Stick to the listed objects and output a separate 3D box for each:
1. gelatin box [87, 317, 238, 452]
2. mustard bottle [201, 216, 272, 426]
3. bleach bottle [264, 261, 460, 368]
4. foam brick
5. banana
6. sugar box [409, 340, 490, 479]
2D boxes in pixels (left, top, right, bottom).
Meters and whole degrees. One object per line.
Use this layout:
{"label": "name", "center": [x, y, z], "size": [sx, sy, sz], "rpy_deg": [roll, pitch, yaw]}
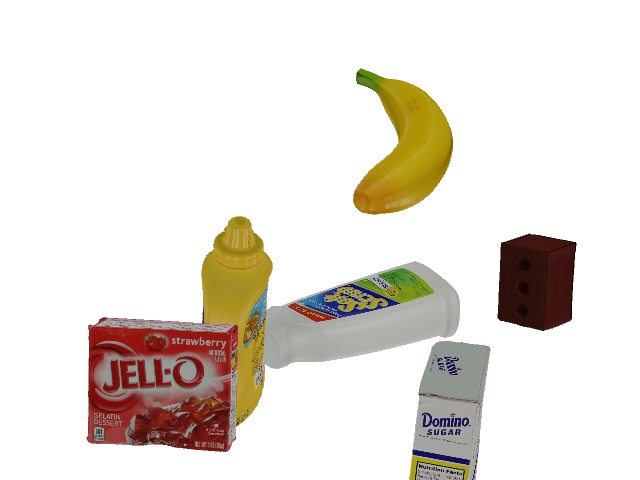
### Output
{"label": "gelatin box", "center": [-0.095, 0.086, 0.645], "size": [0.089, 0.073, 0.030], "rpy_deg": [3, 7, 6]}
{"label": "mustard bottle", "center": [-0.073, 0.062, 0.915], "size": [0.058, 0.192, 0.096], "rpy_deg": [12, 36, 7]}
{"label": "bleach bottle", "center": [0.024, 0.093, 1.179], "size": [0.250, 0.068, 0.103], "rpy_deg": [-15, 33, -26]}
{"label": "foam brick", "center": [0.201, 0.038, 0.994], "size": [0.053, 0.078, 0.051], "rpy_deg": [13, 20, 41]}
{"label": "banana", "center": [0.057, -0.065, 0.733], "size": [0.069, 0.037, 0.197], "rpy_deg": [3, 30, 0]}
{"label": "sugar box", "center": [0.082, 0.165, 0.721], "size": [0.048, 0.176, 0.093], "rpy_deg": [5, 17, 11]}
